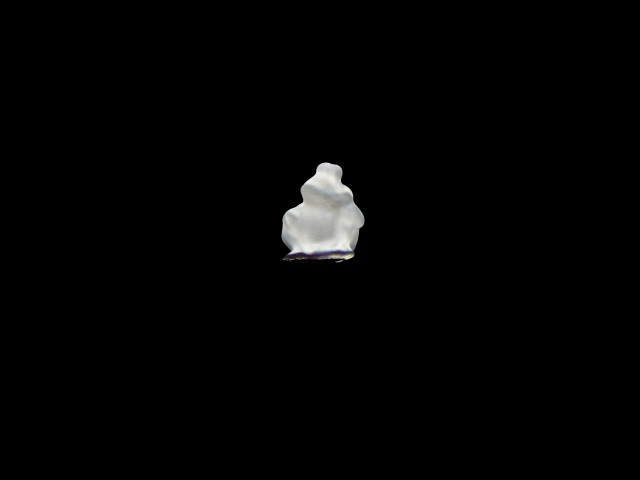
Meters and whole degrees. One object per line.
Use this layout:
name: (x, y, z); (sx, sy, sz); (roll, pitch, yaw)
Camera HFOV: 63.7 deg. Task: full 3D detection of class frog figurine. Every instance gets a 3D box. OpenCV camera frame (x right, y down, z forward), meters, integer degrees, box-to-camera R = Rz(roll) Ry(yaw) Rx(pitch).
frog figurine: (0.003, -0.043, 0.850); (0.137, 0.161, 0.122); (-5, -12, 27)
